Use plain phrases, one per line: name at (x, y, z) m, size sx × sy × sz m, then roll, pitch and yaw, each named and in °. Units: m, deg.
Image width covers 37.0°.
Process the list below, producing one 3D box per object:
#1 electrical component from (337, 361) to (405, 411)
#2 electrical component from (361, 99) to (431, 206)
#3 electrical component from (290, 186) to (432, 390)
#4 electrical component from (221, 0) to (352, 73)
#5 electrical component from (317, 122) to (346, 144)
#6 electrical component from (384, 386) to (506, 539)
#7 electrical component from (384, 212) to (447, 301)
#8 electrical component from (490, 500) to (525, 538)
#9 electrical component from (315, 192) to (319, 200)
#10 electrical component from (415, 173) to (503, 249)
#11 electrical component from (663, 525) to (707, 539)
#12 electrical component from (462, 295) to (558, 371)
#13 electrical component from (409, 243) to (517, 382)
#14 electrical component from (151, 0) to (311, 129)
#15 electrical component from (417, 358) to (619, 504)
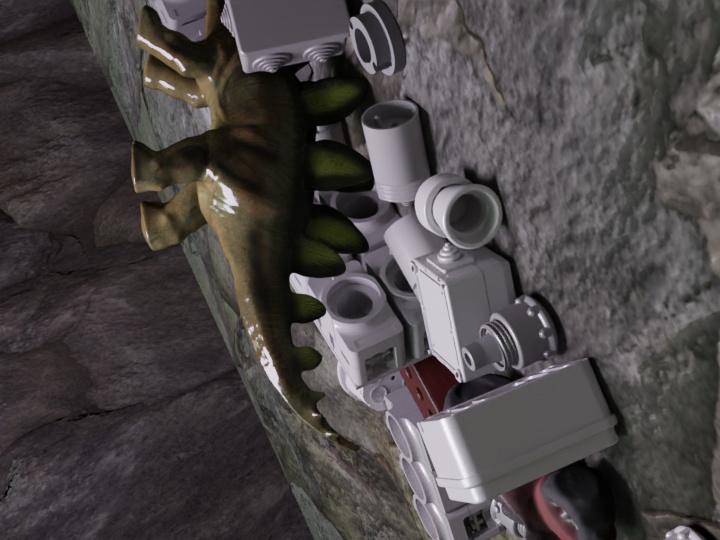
electrical component at (0.022, 0.101, 1.090) m, size 0.051 × 0.080 × 0.080 m, roll 30°, pitch 142°, yaw 59°
electrical component at (0.030, -0.084, 0.822) m, size 0.043 × 0.043 × 0.081 m, roll 50°, pitch 160°, yaw 50°
electrical component at (0.000, 0.000, 0.945) m, size 0.186 × 0.105 × 0.060 m, roll 56°, pitch 163°, yaw 37°
electrical component at (-0.060, -0.207, 0.839) m, size 0.048 × 0.100 × 0.099 m, roll 117°, pitch 139°, yaw -78°
electrical component at (-0.037, -0.136, 1.001) m, size 0.040 × 0.040 × 0.078 m, roll 50°, pitch 159°, yaw 50°
electrical component at (0.079, 0.192, 1.058) m, size 0.089 × 0.062 × 0.150 m, roll 38°, pitch 149°, yaw 64°
electrical component at (0.057, -0.002, 0.858) m, size 0.081 × 0.043 × 0.043 m, roll 61°, pitch 166°, yaw 21°
electrical component at (0.141, 0.201, 0.879) m, size 0.062 × 0.048 × 0.048 m, roll 40°, pitch 151°, yaw 48°
electrical component at (-0.068, -0.086, 1.157) m, size 0.108 × 0.060 × 0.108 m, roll 59°, pitch 164°, yaw 28°
electrical component at (0.067, -0.042, 0.748) m, size 0.055 × 0.045 × 0.045 m, roll 37°, pitch 148°, yaw 65°
electrical component at (0.184, 0.186, 0.644) m, size 0.048 × 0.062 × 0.048 m, roll 59°, pitch 165°, yaw 27°
electrical component at (0.100, 0.048, 0.734) m, size 0.048 × 0.062 × 0.048 m, roll 59°, pitch 165°, yaw 27°
electrical component at (0.080, 0.021, 0.781) m, size 0.062 × 0.061 × 0.096 m, roll -139°, pitch 33°, yaw -63°
electrical component at (-0.134, -0.246, 1.044) m, size 0.186 × 0.105 × 0.060 m, roll 65°, pitch 166°, yaw 6°
electrical component at (0.104, 0.107, 0.712) m, size 0.078 × 0.113 × 0.057 m, roll 138°, pitch 111°, yaw -76°
